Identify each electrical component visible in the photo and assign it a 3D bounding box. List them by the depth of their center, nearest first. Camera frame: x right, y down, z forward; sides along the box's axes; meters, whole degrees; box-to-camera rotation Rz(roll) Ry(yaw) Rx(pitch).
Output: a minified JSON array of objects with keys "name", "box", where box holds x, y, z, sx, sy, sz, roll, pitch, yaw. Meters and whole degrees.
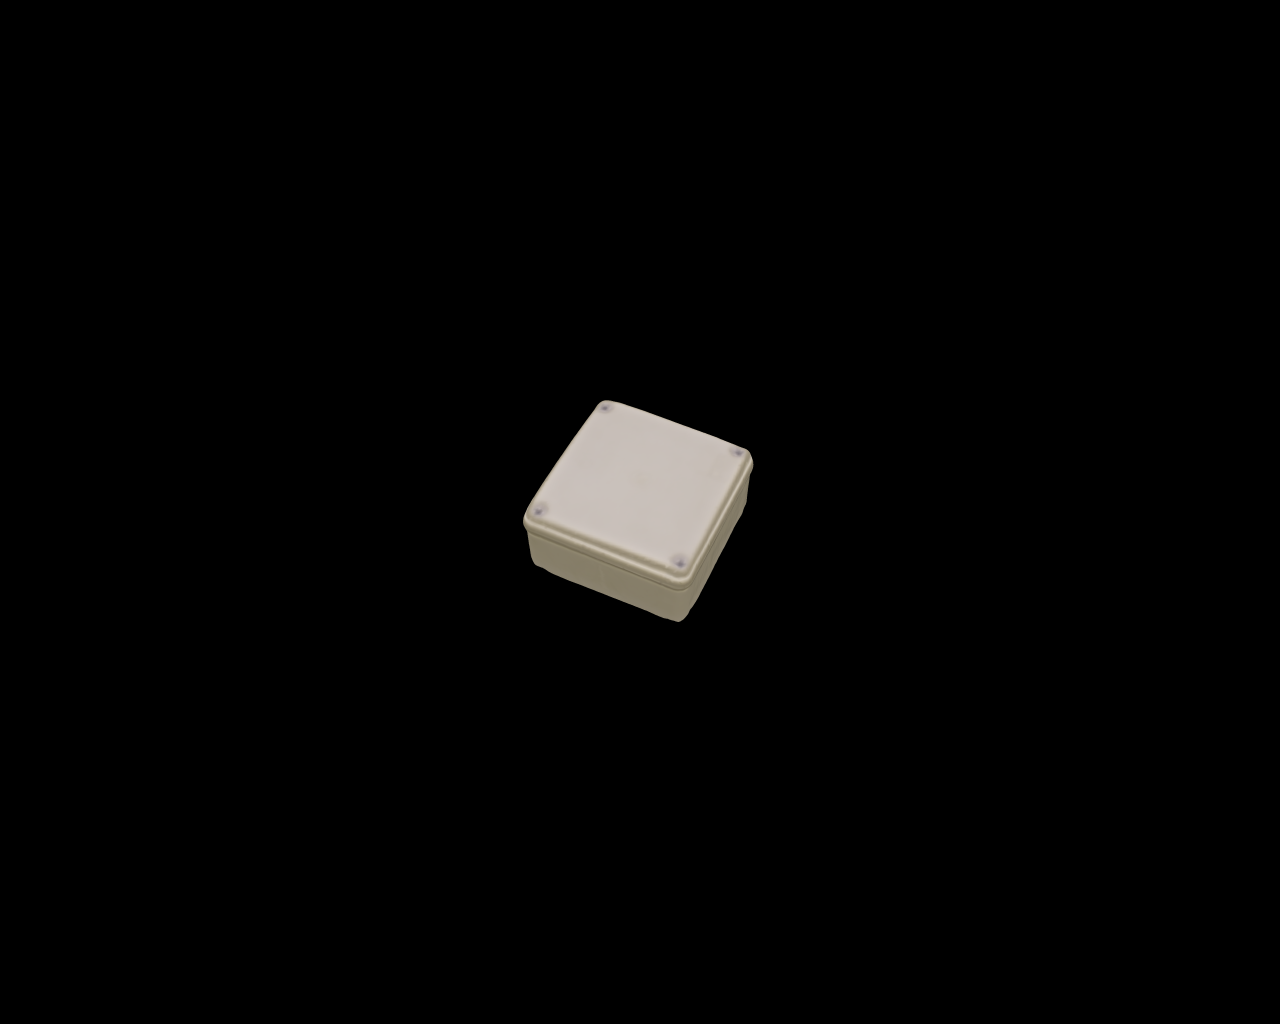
[{"name":"electrical component","box":[0.001,-0.003,0.650,0.109,0.109,0.056,21,-34,15]}]
